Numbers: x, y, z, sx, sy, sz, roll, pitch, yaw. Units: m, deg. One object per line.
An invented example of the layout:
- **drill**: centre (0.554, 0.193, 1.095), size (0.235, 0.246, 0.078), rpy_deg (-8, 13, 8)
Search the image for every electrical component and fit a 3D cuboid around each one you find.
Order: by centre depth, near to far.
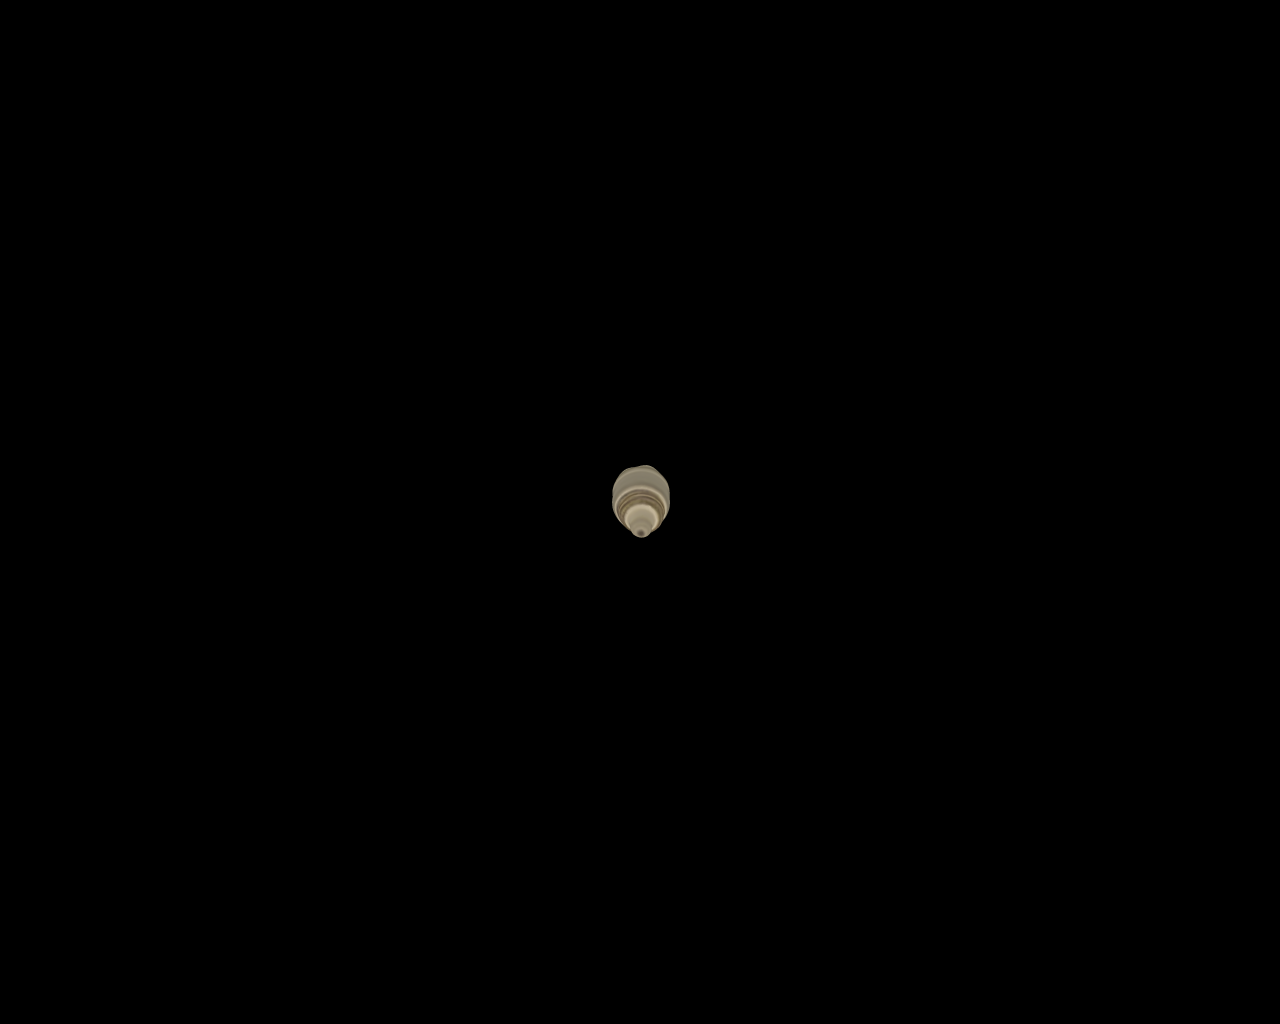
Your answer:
- **electrical component**: centre (0.001, -0.003, 0.650), size (0.035, 0.035, 0.061), rpy_deg (0, 30, 0)
